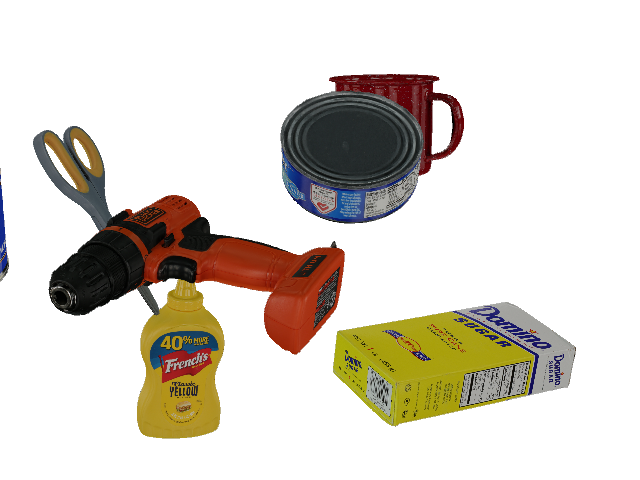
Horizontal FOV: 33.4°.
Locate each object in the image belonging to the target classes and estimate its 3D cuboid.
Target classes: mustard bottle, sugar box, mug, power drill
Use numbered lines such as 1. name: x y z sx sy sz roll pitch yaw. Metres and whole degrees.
1. mustard bottle: -0.160 0.132 1.234 0.096 0.192 0.058 0 18 -16
2. sugar box: 0.109 0.096 0.867 0.175 0.048 0.093 -10 27 -27
3. mug: 0.065 -0.097 0.902 0.117 0.081 0.093 5 13 24
4. power drill: -0.088 0.026 0.813 0.188 0.057 0.184 17 27 16

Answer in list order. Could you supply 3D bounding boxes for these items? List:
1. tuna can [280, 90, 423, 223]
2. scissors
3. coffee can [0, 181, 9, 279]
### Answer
1. tuna can: 0.018 -0.051 0.648 0.086 0.086 0.034 0 -42 -2
2. scissors: -0.203 -0.029 1.024 0.016 0.201 0.096 -24 26 21
3. coffee can: -0.224 -0.046 0.573 0.103 0.140 0.103 3 25 -1
